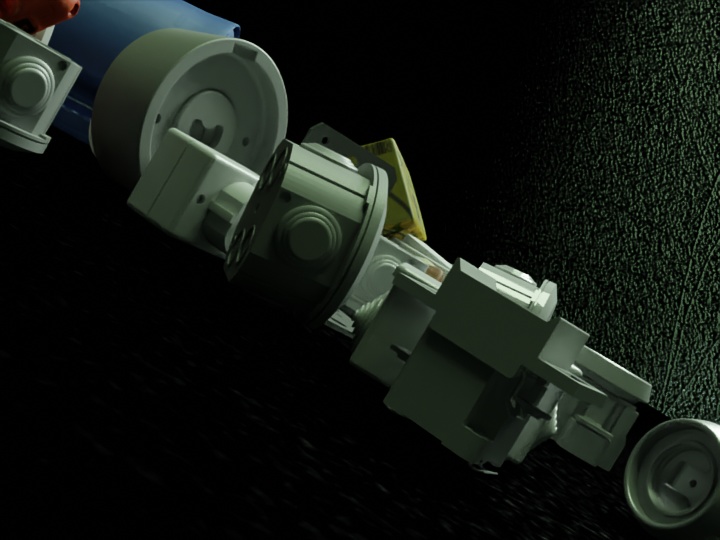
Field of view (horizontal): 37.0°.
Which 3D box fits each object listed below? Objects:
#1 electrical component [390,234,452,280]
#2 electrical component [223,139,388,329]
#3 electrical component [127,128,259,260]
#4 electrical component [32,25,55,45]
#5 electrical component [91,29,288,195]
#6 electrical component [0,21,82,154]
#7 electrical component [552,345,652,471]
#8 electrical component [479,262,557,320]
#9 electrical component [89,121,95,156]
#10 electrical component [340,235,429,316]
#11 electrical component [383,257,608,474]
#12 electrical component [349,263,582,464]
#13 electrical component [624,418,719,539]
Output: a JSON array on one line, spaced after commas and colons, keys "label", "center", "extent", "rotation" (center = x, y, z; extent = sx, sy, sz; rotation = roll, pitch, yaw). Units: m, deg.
[{"label": "electrical component", "center": [0.050, 0.015, 0.835], "extent": [0.096, 0.061, 0.062], "rotation": [33, 4, 36]}, {"label": "electrical component", "center": [-0.025, -0.018, 0.489], "extent": [0.051, 0.080, 0.080], "rotation": [24, 5, -15]}, {"label": "electrical component", "center": [-0.067, -0.029, 0.555], "extent": [0.077, 0.047, 0.066], "rotation": [33, 4, 35]}, {"label": "electrical component", "center": [-0.222, -0.145, 0.662], "extent": [0.051, 0.080, 0.080], "rotation": [23, 6, -25]}, {"label": "electrical component", "center": [-0.100, -0.083, 0.605], "extent": [0.060, 0.108, 0.108], "rotation": [25, -1, 35]}, {"label": "electrical component", "center": [-0.176, -0.093, 0.508], "extent": [0.080, 0.051, 0.080], "rotation": [30, 3, -2]}, {"label": "electrical component", "center": [0.140, 0.081, 0.653], "extent": [0.058, 0.057, 0.078], "rotation": [30, 3, -1]}, {"label": "electrical component", "center": [0.087, 0.036, 0.671], "extent": [0.051, 0.080, 0.080], "rotation": [26, 2, 12]}, {"label": "electrical component", "center": [-0.142, -0.086, 0.705], "extent": [0.055, 0.055, 0.047], "rotation": [31, 0, 14]}, {"label": "electrical component", "center": [0.000, 0.000, 0.683], "extent": [0.080, 0.051, 0.080], "rotation": [30, 3, -2]}, {"label": "electrical component", "center": [0.045, 0.037, 0.399], "extent": [0.081, 0.063, 0.042], "rotation": [32, 4, 29]}, {"label": "electrical component", "center": [0.044, 0.040, 0.482], "extent": [0.100, 0.048, 0.100], "rotation": [31, 3, 3]}, {"label": "electrical component", "center": [0.158, 0.102, 0.489], "extent": [0.057, 0.058, 0.078], "rotation": [32, 2, -33]}]
